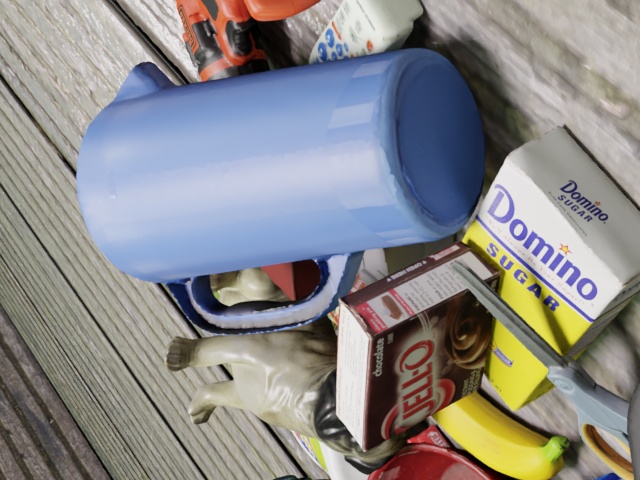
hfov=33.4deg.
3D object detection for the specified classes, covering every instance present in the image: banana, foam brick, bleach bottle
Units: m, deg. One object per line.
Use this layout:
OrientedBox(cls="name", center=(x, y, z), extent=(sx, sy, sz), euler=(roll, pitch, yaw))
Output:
OrientedBox(cls="banana", center=(0.113, 0.121, 0.773), extent=(0.198, 0.037, 0.070), euler=(32, 131, 49))
OrientedBox(cls="foam brick", center=(-0.005, 0.001, 0.826), extent=(0.053, 0.078, 0.051), euler=(44, 151, 35))
OrientedBox(cls="bleach bottle", center=(0.006, 0.166, 0.991), extent=(0.251, 0.068, 0.102), euler=(162, 95, -76))

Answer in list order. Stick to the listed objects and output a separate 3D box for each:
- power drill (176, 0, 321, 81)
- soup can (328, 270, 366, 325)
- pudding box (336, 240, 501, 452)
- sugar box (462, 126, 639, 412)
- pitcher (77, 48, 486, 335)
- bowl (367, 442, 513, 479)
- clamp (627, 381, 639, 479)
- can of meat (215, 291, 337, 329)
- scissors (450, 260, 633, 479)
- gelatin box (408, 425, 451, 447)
OrientedBox(cls="power drill", center=(-0.053, -0.155, 0.740), extent=(0.184, 0.057, 0.188), euler=(67, 160, 5))
OrientedBox(cls="soup can", center=(0.058, 0.054, 0.764), extent=(0.102, 0.068, 0.068), euler=(35, 146, 46))
OrientedBox(cls="pudding box", center=(0.055, 0.064, 0.628), extent=(0.039, 0.090, 0.113), euler=(46, 151, 38))
OrientedBox(cls="sugar box", center=(0.124, 0.024, 0.616), extent=(0.093, 0.048, 0.176), euler=(52, 157, 20))
OrientedBox(cls="pitcher", center=(-0.023, -0.035, 0.663), extent=(0.243, 0.145, 0.149), euler=(-5, 144, 39))
OrientedBox(cls="bowl", center=(0.110, 0.219, 0.809), extent=(0.162, 0.055, 0.162), euler=(18, 118, 39))
OrientedBox(cls="clamp", center=(0.189, 0.135, 0.512), extent=(0.165, 0.036, 0.210), euler=(36, 122, 55))
OrientedBox(cls="can of meat", center=(-0.046, 0.059, 0.973), extent=(0.102, 0.083, 0.057), euler=(57, 158, 9))
OrientedBox(cls="scissors", center=(0.153, 0.081, 0.577), extent=(0.096, 0.016, 0.201), euler=(7, 144, 49))
OrientedBox(cls="gelatin box", center=(0.102, 0.207, 0.901), extent=(0.073, 0.030, 0.089), euler=(51, 156, 26))
